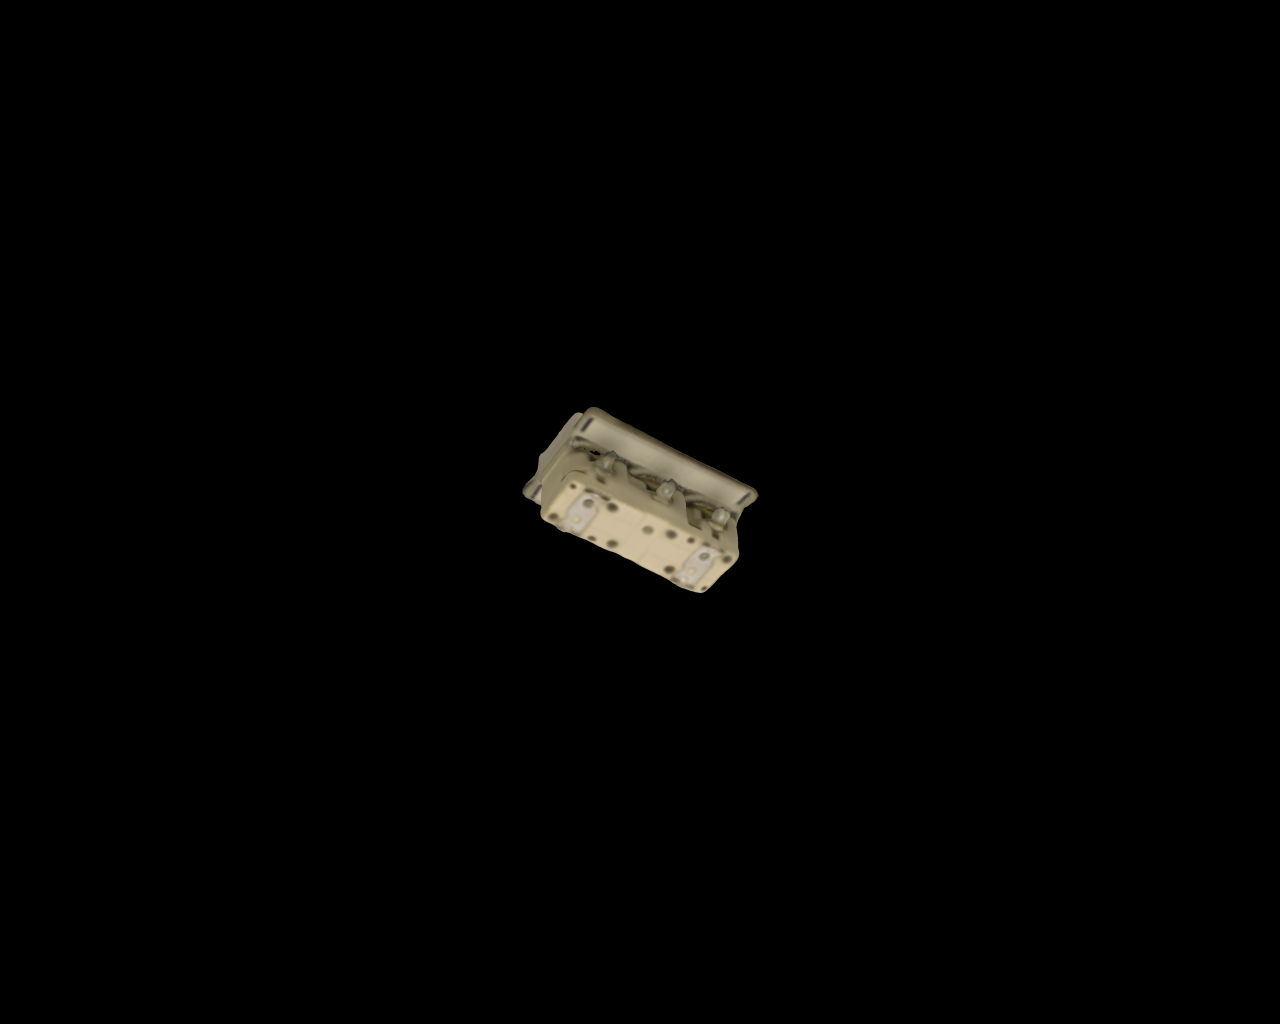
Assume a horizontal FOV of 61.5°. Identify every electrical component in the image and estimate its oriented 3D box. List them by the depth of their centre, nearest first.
[{"bbox_3d":[0.001,-0.003,0.650,0.121,0.063,0.078,27,-53,-22],"label":"electrical component"}]
